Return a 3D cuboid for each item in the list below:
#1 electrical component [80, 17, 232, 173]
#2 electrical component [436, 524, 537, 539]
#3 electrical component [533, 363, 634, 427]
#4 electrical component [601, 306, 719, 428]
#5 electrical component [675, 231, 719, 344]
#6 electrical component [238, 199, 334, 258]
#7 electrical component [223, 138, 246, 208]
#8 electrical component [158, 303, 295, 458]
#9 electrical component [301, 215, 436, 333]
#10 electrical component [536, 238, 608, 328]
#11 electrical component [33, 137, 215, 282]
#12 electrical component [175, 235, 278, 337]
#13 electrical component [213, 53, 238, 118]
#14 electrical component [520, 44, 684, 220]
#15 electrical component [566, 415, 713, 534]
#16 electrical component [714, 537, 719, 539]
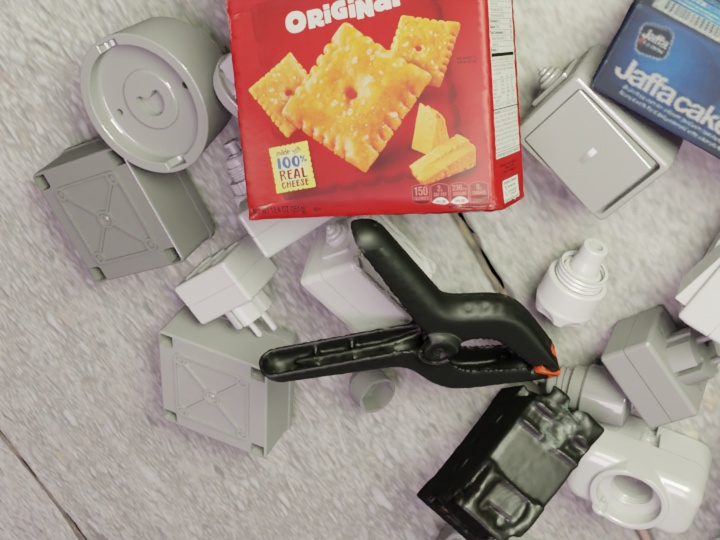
[{"bbox_3d":[-0.143,-0.133,0.790,0.108,0.060,0.108,15,128,20],"label":"electrical component"},{"bbox_3d":[0.117,0.264,0.927,0.113,0.057,0.078,36,132,3],"label":"electrical component"},{"bbox_3d":[0.166,0.087,0.786,0.078,0.040,0.040,14,128,21],"label":"electrical component"},{"bbox_3d":[0.218,0.061,0.733,0.077,0.047,0.065,-26,107,39],"label":"electrical component"},{"bbox_3d":[0.241,0.005,0.671,0.061,0.061,0.096,32,132,6],"label":"electrical component"},{"bbox_3d":[-0.053,-0.065,0.772,0.083,0.047,0.075,-32,106,4],"label":"electrical component"},{"bbox_3d":[-0.079,-0.064,0.817,0.040,0.040,0.078,-16,112,36],"label":"electrical component"},{"bbox_3d":[-0.115,0.094,0.938,0.109,0.056,0.108,18,129,18],"label":"electrical component"},{"bbox_3d":[0.000,0.000,0.786,0.061,0.061,0.096,-18,132,37],"label":"electrical component"},{"bbox_3d":[0.149,0.006,0.737,0.043,0.043,0.062,28,130,9],"label":"electrical component"},{"bbox_3d":[-0.191,-0.055,0.876,0.109,0.056,0.108,-12,115,35],"label":"electrical component"},{"bbox_3d":[-0.099,0.023,0.884,0.066,0.047,0.076,-26,107,39],"label":"electrical component"},{"bbox_3d":[-0.065,-0.138,0.746,0.078,0.058,0.057,46,129,-7],"label":"electrical component"},{"bbox_3d":[0.142,-0.087,0.662,0.096,0.061,0.062,43,132,-4],"label":"electrical component"},{"bbox_3d":[0.205,0.150,0.796,0.095,0.059,0.053,21,130,16],"label":"electrical component"},{"bbox_3d":[0.356,0.226,0.764,0.186,0.060,0.105,-26,107,39],"label":"electrical component"}]
